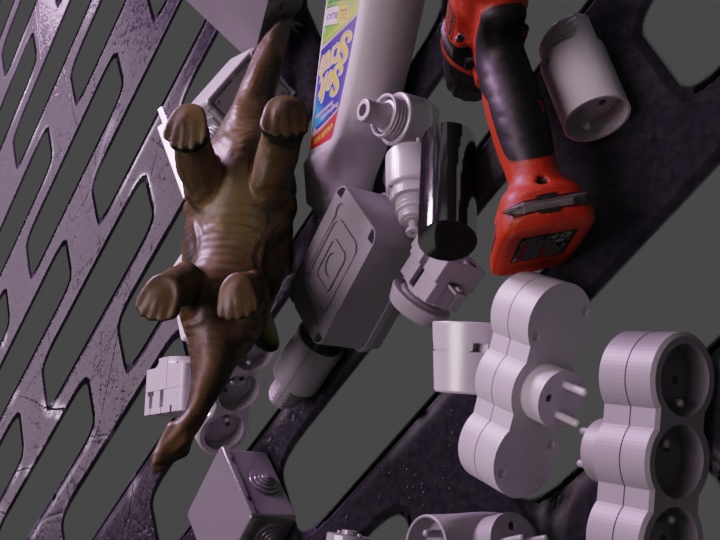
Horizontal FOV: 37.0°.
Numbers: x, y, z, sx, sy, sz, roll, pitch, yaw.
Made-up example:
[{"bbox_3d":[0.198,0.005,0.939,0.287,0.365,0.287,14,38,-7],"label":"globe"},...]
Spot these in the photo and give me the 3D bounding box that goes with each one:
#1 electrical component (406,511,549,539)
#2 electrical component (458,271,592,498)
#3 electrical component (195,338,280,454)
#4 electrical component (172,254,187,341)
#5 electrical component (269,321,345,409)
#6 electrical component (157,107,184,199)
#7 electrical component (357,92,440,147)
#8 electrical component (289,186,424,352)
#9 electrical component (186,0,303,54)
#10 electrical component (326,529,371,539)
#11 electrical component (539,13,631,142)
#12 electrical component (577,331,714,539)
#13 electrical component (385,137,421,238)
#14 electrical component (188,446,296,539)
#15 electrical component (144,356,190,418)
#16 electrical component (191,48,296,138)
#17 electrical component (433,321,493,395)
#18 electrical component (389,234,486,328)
[{"bbox_3d":[0.082,0.171,0.662,0.079,0.077,0.044,-30,57,50],"label":"electrical component"},{"bbox_3d":[0.113,0.075,0.663,0.074,0.052,0.138,21,99,56],"label":"electrical component"},{"bbox_3d":[-0.127,0.097,1.018,0.073,0.052,0.138,45,119,52],"label":"electrical component"},{"bbox_3d":[-0.145,0.014,1.069,0.099,0.048,0.099,-50,44,37],"label":"electrical component"},{"bbox_3d":[-0.050,0.085,0.914,0.081,0.043,0.043,-57,40,32],"label":"electrical component"},{"bbox_3d":[-0.158,-0.117,1.104,0.063,0.079,0.121,-36,47,9],"label":"electrical component"},{"bbox_3d":[0.028,-0.117,0.832,0.043,0.062,0.043,-20,65,53],"label":"electrical component"},{"bbox_3d":[0.000,0.000,0.848,0.113,0.057,0.078,-62,37,26],"label":"electrical component"},{"bbox_3d":[-0.103,-0.289,0.983,0.105,0.060,0.186,44,156,5],"label":"electrical component"},{"bbox_3d":[-0.012,0.232,0.822,0.044,0.044,0.065,-8,70,55],"label":"electrical component"},{"bbox_3d":[0.139,-0.127,0.685,0.043,0.043,0.081,-45,46,41],"label":"electrical component"},{"bbox_3d":[0.149,0.103,0.601,0.074,0.052,0.138,-3,79,56],"label":"electrical component"},{"bbox_3d":[0.040,-0.060,0.812,0.040,0.040,0.078,-38,43,46],"label":"electrical component"},{"bbox_3d":[-0.105,0.218,0.957,0.099,0.048,0.099,-63,37,25],"label":"electrical component"},{"bbox_3d":[-0.178,0.119,1.090,0.089,0.050,0.055,-17,68,54],"label":"electrical component"},{"bbox_3d":[-0.121,-0.155,1.030,0.061,0.061,0.096,-8,40,55],"label":"electrical component"},{"bbox_3d":[0.076,0.059,0.723,0.055,0.055,0.047,-4,82,56],"label":"electrical component"},{"bbox_3d":[0.053,0.008,0.778,0.055,0.048,0.066,-58,39,18],"label":"electrical component"}]
